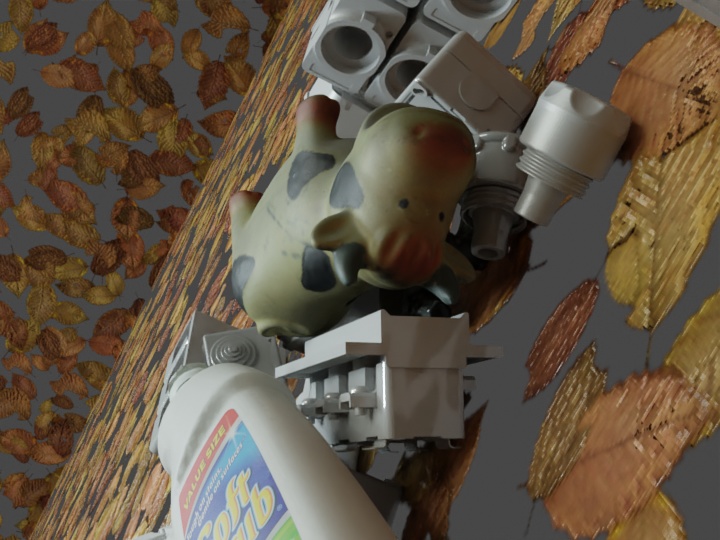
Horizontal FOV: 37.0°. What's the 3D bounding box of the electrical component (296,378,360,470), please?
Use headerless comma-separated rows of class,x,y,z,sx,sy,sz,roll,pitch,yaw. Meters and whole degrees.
electrical component,-0.020,0.092,0.653,0.043,0.043,0.081,-54,17,38

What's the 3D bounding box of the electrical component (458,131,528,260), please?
electrical component,0.069,-0.036,0.546,0.048,0.048,0.062,141,145,-61

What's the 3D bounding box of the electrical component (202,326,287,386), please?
electrical component,-0.074,0.095,0.718,0.099,0.048,0.099,94,164,-52

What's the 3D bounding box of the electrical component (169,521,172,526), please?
electrical component,-0.085,0.180,0.672,0.051,0.080,0.080,124,165,-53

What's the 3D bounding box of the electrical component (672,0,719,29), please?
electrical component,0.154,-0.129,0.395,0.081,0.042,0.063,-52,15,41

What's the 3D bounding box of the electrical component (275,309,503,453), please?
electrical component,0.011,0.061,0.548,0.121,0.079,0.063,151,120,-68

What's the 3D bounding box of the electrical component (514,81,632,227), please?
electrical component,0.092,-0.051,0.488,0.062,0.043,0.043,-64,14,12

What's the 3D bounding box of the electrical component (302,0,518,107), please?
electrical component,0.043,-0.201,0.795,0.186,0.105,0.060,-50,20,47

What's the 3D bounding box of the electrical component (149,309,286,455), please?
electrical component,-0.114,0.107,0.880,0.061,0.089,0.150,-60,15,19

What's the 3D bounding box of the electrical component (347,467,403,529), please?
electrical component,-0.028,0.133,0.575,0.061,0.062,0.096,-69,14,-17

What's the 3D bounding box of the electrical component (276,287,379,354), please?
electrical component,0.000,0.000,0.712,0.109,0.056,0.108,-38,30,62

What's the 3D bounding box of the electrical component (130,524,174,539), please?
electrical component,-0.089,0.152,0.555,0.055,0.066,0.048,-18,86,52

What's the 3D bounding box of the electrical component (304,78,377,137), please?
electrical component,-0.006,-0.126,0.910,0.057,0.078,0.113,-56,16,22

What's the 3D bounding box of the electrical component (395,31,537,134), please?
electrical component,0.051,-0.088,0.643,0.061,0.062,0.096,-51,4,-31
